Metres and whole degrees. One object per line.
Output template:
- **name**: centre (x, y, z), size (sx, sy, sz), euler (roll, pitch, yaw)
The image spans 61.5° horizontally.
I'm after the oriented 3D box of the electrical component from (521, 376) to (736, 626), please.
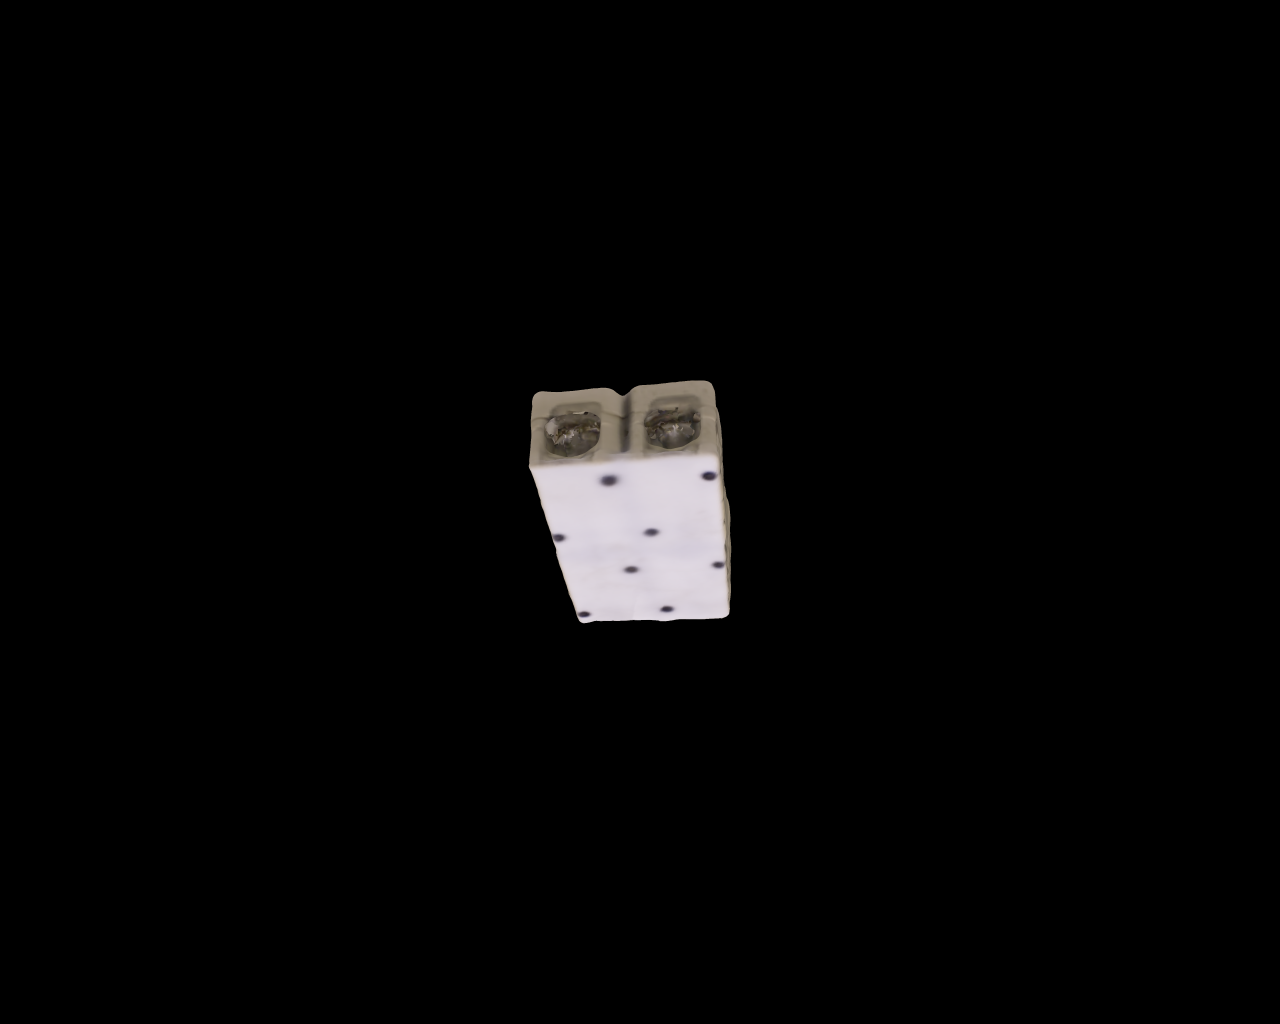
- **electrical component**: centre (0.001, -0.003, 0.650), size (0.105, 0.060, 0.186), euler (-3, -33, 5)
